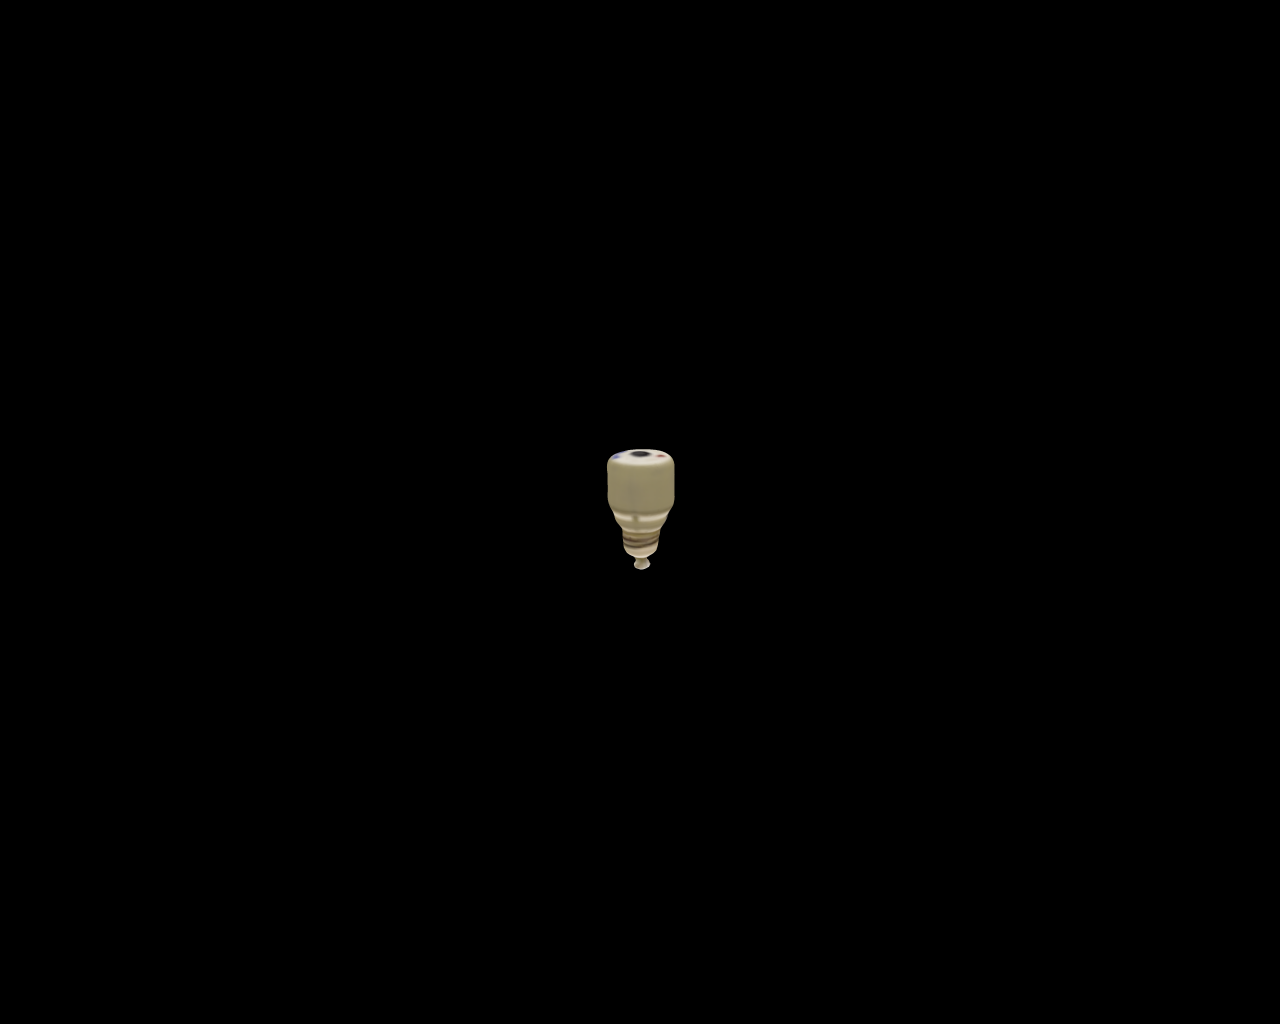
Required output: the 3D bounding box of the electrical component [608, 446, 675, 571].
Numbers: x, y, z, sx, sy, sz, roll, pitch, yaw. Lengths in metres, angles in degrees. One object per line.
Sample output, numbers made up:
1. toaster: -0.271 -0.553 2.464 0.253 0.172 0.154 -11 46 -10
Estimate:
1. electrical component: 0.001 -0.003 0.650 0.040 0.078 0.040 0 18 0
